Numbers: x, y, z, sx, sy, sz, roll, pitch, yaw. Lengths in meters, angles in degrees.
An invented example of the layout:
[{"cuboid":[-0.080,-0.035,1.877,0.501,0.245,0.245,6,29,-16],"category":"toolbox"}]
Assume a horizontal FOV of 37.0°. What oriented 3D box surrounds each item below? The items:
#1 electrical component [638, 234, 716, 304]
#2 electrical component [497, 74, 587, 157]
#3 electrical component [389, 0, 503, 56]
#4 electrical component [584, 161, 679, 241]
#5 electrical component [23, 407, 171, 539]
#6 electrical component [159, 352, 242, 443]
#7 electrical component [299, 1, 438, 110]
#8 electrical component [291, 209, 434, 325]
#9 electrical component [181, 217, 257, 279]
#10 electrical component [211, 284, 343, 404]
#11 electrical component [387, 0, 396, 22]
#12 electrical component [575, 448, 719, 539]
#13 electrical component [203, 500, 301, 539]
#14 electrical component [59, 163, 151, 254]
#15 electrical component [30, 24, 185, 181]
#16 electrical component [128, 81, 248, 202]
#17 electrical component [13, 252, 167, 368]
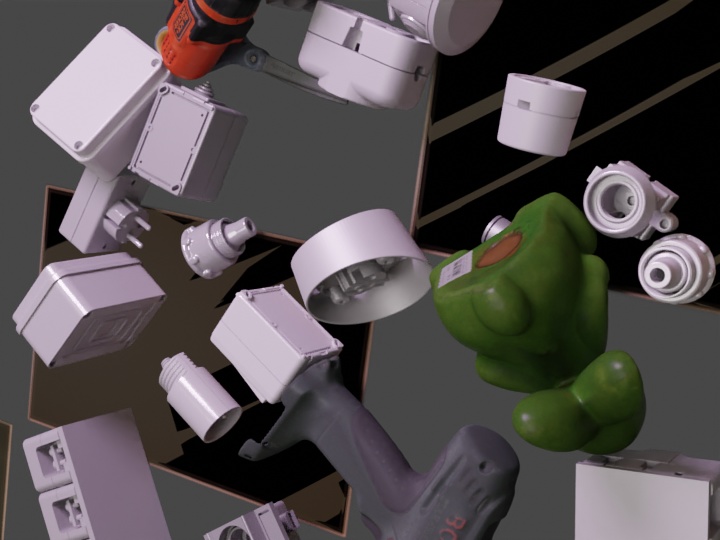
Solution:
[{"cuboid":[0.205,0.001,0.711,0.048,0.062,0.048,3,96,30],"category":"electrical component"},{"cuboid":[0.126,-0.108,0.754,0.055,0.055,0.047,21,108,28],"category":"electrical component"},{"cuboid":[0.064,-0.199,0.768,0.051,0.080,0.080,36,112,28],"category":"electrical component"},{"cuboid":[0.180,-0.046,0.726,0.066,0.055,0.048,40,113,22],"category":"electrical component"},{"cuboid":[-0.238,0.212,0.978,0.062,0.089,0.150,-22,83,30],"category":"electrical component"},{"cuboid":[-0.145,0.107,0.940,0.081,0.043,0.043,44,114,20],"category":"electrical component"},{"cuboid":[0.004,-0.160,0.821,0.095,0.054,0.059,29,108,26],"category":"electrical component"},{"cuboid":[0.000,0.000,0.816,0.099,0.099,0.064,-37,69,28],"category":"electrical component"},{"cuboid":[-0.117,-0.024,0.912,0.062,0.048,0.048,-27,81,23],"category":"electrical component"},{"cuboid":[-0.075,0.058,0.883,0.096,0.062,0.061,44,114,20],"category":"electrical component"},{"cuboid":[0.027,-0.228,0.807,0.077,0.043,0.079,-8,91,31],"category":"electrical component"},{"cuboid":[0.199,0.203,0.734,0.089,0.062,0.150,3,96,31],"category":"electrical component"},{"cuboid":[-0.070,0.260,0.898,0.079,0.063,0.121,-32,79,29],"category":"electrical component"},{"cuboid":[-0.217,-0.049,0.966,0.076,0.047,0.083,38,112,23],"category":"electrical component"},{"cuboid":[-0.215,-0.144,0.924,0.078,0.057,0.113,39,83,22],"category":"electrical component"},{"cuboid":[-0.140,-0.113,0.911,0.062,0.061,0.096,28,101,26],"category":"electrical component"},{"cuboid":[-0.238,0.033,0.948,0.057,0.113,0.078,47,115,15],"category":"electrical component"}]
